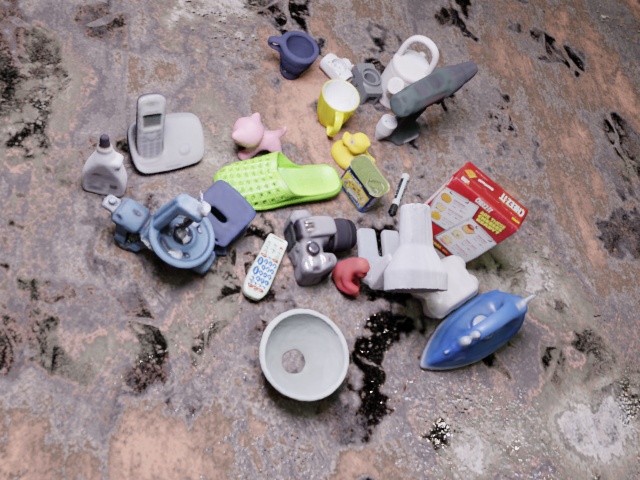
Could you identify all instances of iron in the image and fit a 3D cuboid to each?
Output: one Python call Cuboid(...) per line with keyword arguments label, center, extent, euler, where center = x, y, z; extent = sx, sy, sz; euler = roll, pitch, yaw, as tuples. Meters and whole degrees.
Cuboid(label="iron", center=(0.326, 0.182, 1.164), extent=(0.259, 0.141, 0.118), euler=(-27, 78, -30))

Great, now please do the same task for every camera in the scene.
Cuboid(label="camera", center=(0.011, 0.004, 1.146), extent=(0.137, 0.100, 0.143), euler=(-5, 68, -24))

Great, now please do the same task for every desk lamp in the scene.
Cuboid(label="desk lamp", center=(0.159, 0.032, 1.126), extent=(0.118, 0.213, 0.203), euler=(4, 65, -20))

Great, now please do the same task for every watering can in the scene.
Cuboid(label="watering can", center=(0.211, -0.400, 1.365), extent=(0.101, 0.193, 0.173), euler=(19, 60, -12))

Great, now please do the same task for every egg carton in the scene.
Cuboid(label="egg carton", center=(0.265, 0.098, 1.222), extent=(0.151, 0.069, 0.107), euler=(-28, 79, -30))

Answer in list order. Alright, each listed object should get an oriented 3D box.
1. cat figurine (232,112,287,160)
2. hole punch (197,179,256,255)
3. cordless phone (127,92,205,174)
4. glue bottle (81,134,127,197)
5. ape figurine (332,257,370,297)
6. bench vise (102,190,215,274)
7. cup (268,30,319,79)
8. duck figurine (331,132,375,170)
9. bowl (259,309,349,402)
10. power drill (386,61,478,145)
Cuboid(label="cat figurine", center=(-0.129, -0.218, 1.186), extent=(0.128, 0.117, 0.067), euler=(-5, 68, -24))
Cuboid(label="hole punch", center=(-0.190, -0.043, 1.093), extent=(0.108, 0.091, 0.101), euler=(43, 58, 2))
Cuboid(label="cordless phone", center=(-0.285, -0.213, 1.081), extent=(0.148, 0.184, 0.094), euler=(-20, 75, -28))
Cuboid(label="glue bottle", center=(-0.380, -0.135, 1.013), extent=(0.078, 0.173, 0.037), euler=(12, 62, -16))
Cuboid(label="ape figurine", center=(0.069, 0.064, 1.146), extent=(0.076, 0.092, 0.078), euler=(40, 58, 0))
Cuboid(label="bench vise", center=(-0.269, -0.022, 0.976), extent=(0.208, 0.219, 0.121), euler=(10, 63, -17))
Cuboid(label="cup", center=(-0.071, -0.421, 1.320), extent=(0.118, 0.094, 0.091), euler=(13, 62, -16))
Cuboid(label="duck figurine", center=(0.084, -0.202, 1.283), extent=(0.104, 0.086, 0.077), euler=(33, 58, -4))
Cuboid(label="bowl", center=(-0.036, 0.215, 1.042), extent=(0.168, 0.074, 0.167), euler=(9, 63, -18))
Cuboid(label="power drill", center=(0.238, -0.317, 1.328), extent=(0.230, 0.208, 0.075), euler=(-29, 79, -30))
